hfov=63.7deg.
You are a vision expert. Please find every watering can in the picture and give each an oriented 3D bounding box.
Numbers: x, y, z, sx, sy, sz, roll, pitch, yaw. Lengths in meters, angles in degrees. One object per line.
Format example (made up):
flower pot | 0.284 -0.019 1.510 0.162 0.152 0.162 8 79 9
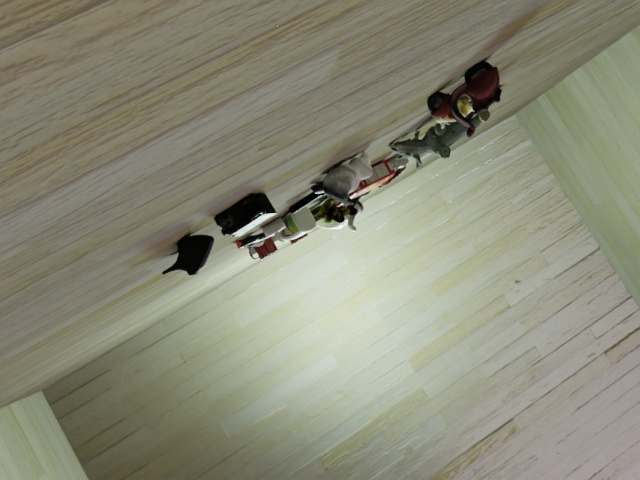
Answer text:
watering can | 0.116 -0.111 2.394 0.227 0.102 0.349 -35 -152 -26

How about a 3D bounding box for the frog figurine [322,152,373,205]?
frog figurine | 0.081 -0.188 1.470 0.136 0.123 0.160 41 72 -78

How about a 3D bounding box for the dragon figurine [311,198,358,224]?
dragon figurine | 0.006 -0.105 2.095 0.415 0.122 0.240 -28 -175 -41
